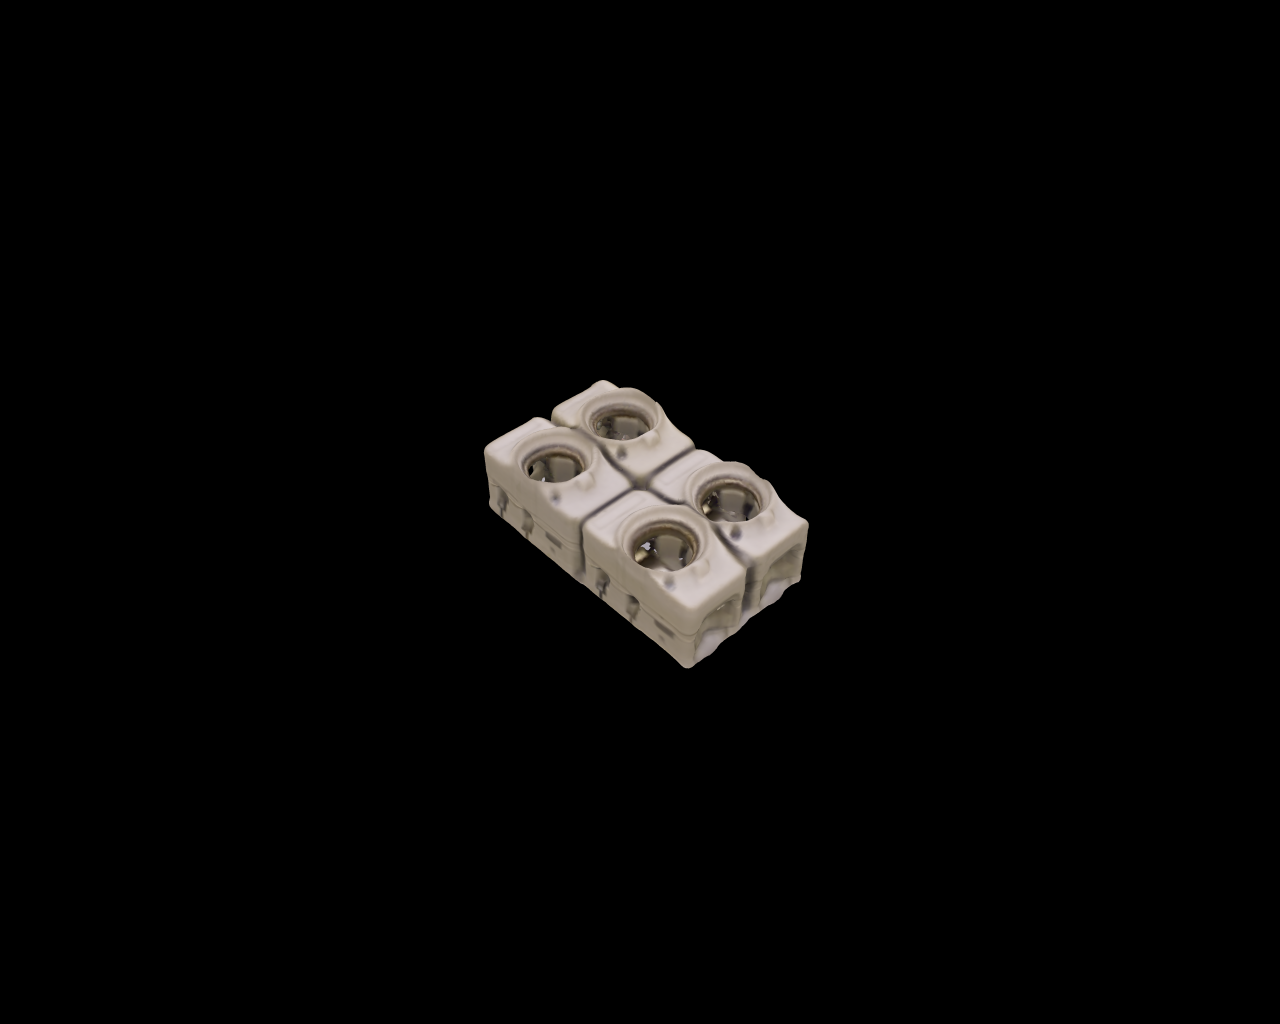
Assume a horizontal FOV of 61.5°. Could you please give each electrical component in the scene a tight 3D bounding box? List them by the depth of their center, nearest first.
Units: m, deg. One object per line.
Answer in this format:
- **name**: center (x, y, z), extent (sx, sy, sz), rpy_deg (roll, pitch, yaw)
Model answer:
- **electrical component**: center (0.001, -0.003, 0.650), extent (0.105, 0.060, 0.186), rpy_deg (-33, 54, -29)
